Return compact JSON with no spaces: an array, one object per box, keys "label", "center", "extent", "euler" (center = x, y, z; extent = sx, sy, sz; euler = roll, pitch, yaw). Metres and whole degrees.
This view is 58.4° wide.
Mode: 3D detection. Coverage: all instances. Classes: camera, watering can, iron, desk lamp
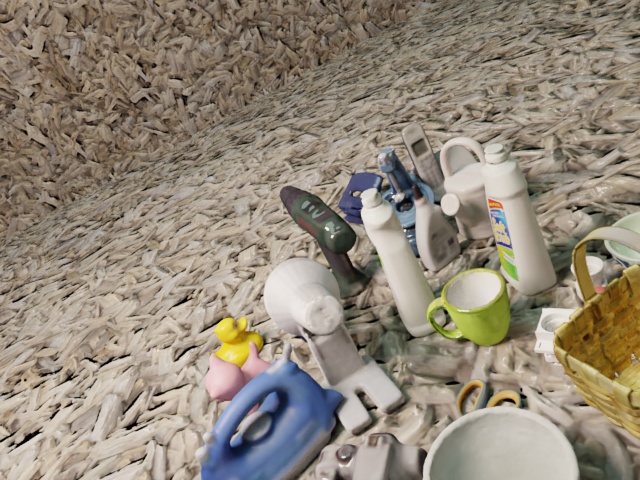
[{"label":"camera","center":[0.056,0.306,0.671],"extent":[0.142,0.101,0.137],"euler":[-13,31,25]},{"label":"watering can","center":[0.284,-0.101,1.074],"extent":[0.100,0.194,0.173],"euler":[-13,30,24]},{"label":"iron","center":[-0.094,0.272,0.813],"extent":[0.259,0.142,0.118],"euler":[-42,31,-27]},{"label":"desk lamp","center":[0.013,0.143,0.865],"extent":[0.118,0.214,0.202],"euler":[-32,28,-10]}]

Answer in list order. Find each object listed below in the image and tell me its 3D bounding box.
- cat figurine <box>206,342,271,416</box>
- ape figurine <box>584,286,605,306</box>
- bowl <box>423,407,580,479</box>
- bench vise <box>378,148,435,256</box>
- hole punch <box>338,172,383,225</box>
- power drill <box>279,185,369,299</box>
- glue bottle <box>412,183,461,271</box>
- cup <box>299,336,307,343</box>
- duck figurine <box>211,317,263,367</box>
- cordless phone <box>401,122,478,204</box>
[{"label":"cat figurine","center":[-0.137,0.227,0.952],"extent":[0.067,0.118,0.128],"euler":[3,39,43]},{"label":"ape figurine","center":[0.376,0.102,0.758],"extent":[0.078,0.092,0.076],"euler":[-27,28,-1]},{"label":"bowl","center":[0.203,0.273,0.632],"extent":[0.167,0.075,0.167],"euler":[-20,28,12]},{"label":"bench vise","center":[0.156,-0.100,1.154],"extent":[0.121,0.220,0.207],"euler":[-24,28,5]},{"label":"hole punch","center":[0.100,-0.097,1.336],"extent":[0.101,0.091,0.108],"euler":[-42,32,-28]},{"label":"power drill","center":[0.010,0.004,1.112],"extent":[0.076,0.209,0.228],"euler":[-34,29,-14]},{"label":"glue bottle","center":[0.201,-0.030,1.046],"extent":[0.078,0.173,0.037],"euler":[-36,29,-17]},{"label":"cup","center":[-0.015,0.142,1.020],"extent":[0.092,0.095,0.117],"euler":[-36,29,-18]},{"label":"duck figurine","center":[-0.167,0.189,1.077],"extent":[0.105,0.086,0.077],"euler":[-37,29,-19]},{"label":"cordless phone","center":[0.259,-0.185,1.250],"extent":[0.148,0.185,0.094],"euler":[-33,28,-13]}]
